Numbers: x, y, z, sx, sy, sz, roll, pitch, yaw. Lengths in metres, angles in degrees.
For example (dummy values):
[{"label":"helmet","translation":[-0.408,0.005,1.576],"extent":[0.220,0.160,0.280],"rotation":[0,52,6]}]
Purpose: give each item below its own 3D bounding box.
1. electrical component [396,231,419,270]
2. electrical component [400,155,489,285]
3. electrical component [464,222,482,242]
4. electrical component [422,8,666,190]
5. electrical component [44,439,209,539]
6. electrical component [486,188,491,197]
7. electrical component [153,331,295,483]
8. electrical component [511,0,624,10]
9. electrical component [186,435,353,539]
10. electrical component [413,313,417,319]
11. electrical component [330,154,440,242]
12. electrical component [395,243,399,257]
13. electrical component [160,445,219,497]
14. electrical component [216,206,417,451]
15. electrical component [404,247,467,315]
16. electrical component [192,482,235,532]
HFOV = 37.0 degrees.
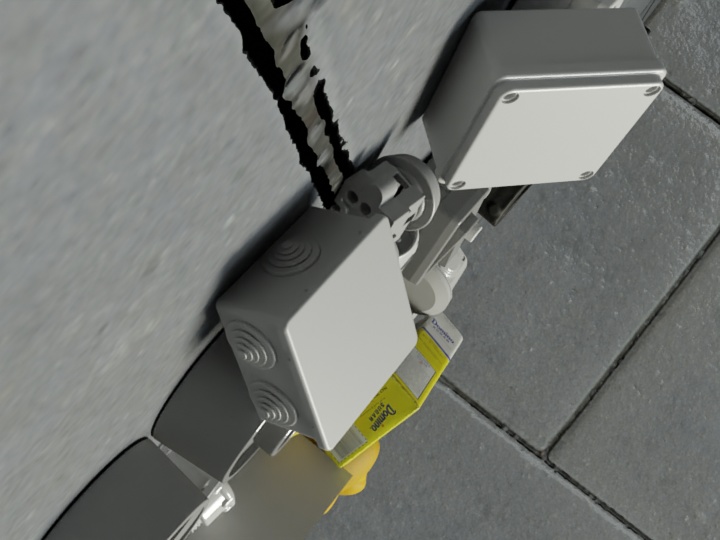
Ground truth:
[{"label":"electrical component","translation":[0.000,0.000,0.740],"extent":[0.079,0.043,0.077],"rotation":[-49,173,-24]},{"label":"electrical component","translation":[0.054,-0.035,0.857],"extent":[0.061,0.061,0.096],"rotation":[-46,172,-47]},{"label":"electrical component","translation":[0.080,-0.050,0.966],"extent":[0.043,0.062,0.043],"rotation":[-51,174,-8]},{"label":"electrical component","translation":[0.106,-0.101,0.640],"extent":[0.109,0.056,0.108],"rotation":[-6,154,-18]},{"label":"electrical component","translation":[-0.127,0.153,0.586],"extent":[0.108,0.060,0.108],"rotation":[-51,174,-7]},{"label":"electrical component","translation":[0.099,-0.080,1.027],"extent":[0.043,0.043,0.081],"rotation":[-54,174,17]},{"label":"electrical component","translation":[-0.061,0.073,0.621],"extent":[0.108,0.060,0.108],"rotation":[-51,174,-7]},{"label":"electrical component","translation":[0.133,-0.164,0.699],"extent":[0.096,0.061,0.062],"rotation":[-56,173,35]},{"label":"electrical component","translation":[-0.107,0.209,0.858],"extent":[0.186,0.105,0.060],"rotation":[-49,173,-31]},{"label":"electrical component","translation":[0.034,0.020,1.043],"extent":[0.053,0.059,0.095],"rotation":[-55,174,22]},{"label":"electrical component","translation":[0.014,-0.037,0.620],"extent":[0.055,0.048,0.066],"rotation":[-37,165,-41]},{"label":"electrical component","translation":[-0.007,-0.004,0.664],"extent":[0.048,0.048,0.062],"rotation":[-55,167,22]},{"label":"electrical component","translation":[-0.123,0.147,0.676],"extent":[0.081,0.042,0.064],"rotation":[-52,176,7]},{"label":"electrical component","translation":[-0.020,0.027,0.545],"extent":[0.099,0.048,0.099],"rotation":[-48,138,-35]},{"label":"electrical component","translation":[0.051,-0.002,0.951],"extent":[0.051,0.080,0.080],"rotation":[-55,177,-33]},{"label":"electrical component","translation":[-0.128,0.176,0.807],"extent":[0.062,0.048,0.048],"rotation":[-43,171,-21]}]
